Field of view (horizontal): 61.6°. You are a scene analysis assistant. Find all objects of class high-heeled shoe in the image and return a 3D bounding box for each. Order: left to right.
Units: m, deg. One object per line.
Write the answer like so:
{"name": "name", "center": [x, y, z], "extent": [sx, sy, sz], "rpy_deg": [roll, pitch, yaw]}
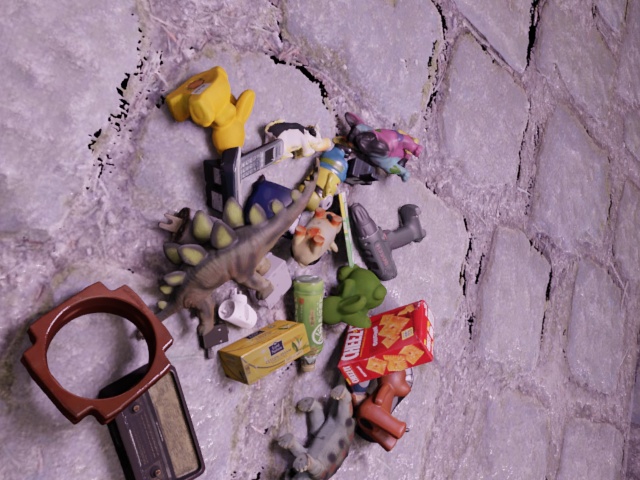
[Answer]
{"name": "high-heeled shoe", "center": [0.166, 0.401, 1.411], "extent": [0.145, 0.086, 0.249], "rpy_deg": [6, 65, -9]}

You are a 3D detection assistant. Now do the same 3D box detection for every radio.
{"name": "radio", "center": [-0.312, 0.355, 1.000], "extent": [0.131, 0.073, 0.229], "rpy_deg": [-22, 101, -39]}

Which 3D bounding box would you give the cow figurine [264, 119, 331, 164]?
{"name": "cow figurine", "center": [-0.053, -0.235, 1.238], "extent": [0.167, 0.068, 0.098], "rpy_deg": [-19, 95, -39]}

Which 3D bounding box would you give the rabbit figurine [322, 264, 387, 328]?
{"name": "rabbit figurine", "center": [0.070, 0.156, 1.286], "extent": [0.170, 0.159, 0.121], "rpy_deg": [-28, 117, -21]}

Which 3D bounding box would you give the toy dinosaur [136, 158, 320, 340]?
{"name": "toy dinosaur", "center": [-0.166, 0.029, 1.022], "extent": [0.471, 0.105, 0.198], "rpy_deg": [-37, 128, -5]}

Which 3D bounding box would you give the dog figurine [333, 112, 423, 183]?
{"name": "dog figurine", "center": [0.144, -0.248, 1.373], "extent": [0.219, 0.192, 0.108], "rpy_deg": [24, 112, -12]}

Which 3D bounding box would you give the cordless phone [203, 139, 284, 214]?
{"name": "cordless phone", "center": [-0.146, -0.134, 1.126], "extent": [0.184, 0.089, 0.146], "rpy_deg": [-34, 140, -40]}

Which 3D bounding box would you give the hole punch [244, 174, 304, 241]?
{"name": "hole punch", "center": [-0.100, -0.064, 1.180], "extent": [0.115, 0.092, 0.142], "rpy_deg": [28, 75, -31]}

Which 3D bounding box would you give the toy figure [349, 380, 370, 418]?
{"name": "toy figure", "center": [0.096, 0.371, 1.346], "extent": [0.064, 0.058, 0.154], "rpy_deg": [1, 89, -3]}

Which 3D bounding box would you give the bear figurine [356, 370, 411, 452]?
{"name": "bear figurine", "center": [0.174, 0.387, 1.307], "extent": [0.196, 0.132, 0.120], "rpy_deg": [-42, 159, -40]}

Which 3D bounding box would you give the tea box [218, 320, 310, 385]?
{"name": "tea box", "center": [-0.117, 0.235, 1.148], "extent": [0.169, 0.098, 0.068], "rpy_deg": [-24, 104, -39]}

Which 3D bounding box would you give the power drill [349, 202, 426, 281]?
{"name": "power drill", "center": [0.183, -0.024, 1.413], "extent": [0.207, 0.086, 0.231], "rpy_deg": [-32, 110, -39]}

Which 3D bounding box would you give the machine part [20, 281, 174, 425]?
{"name": "machine part", "center": [-0.370, 0.189, 0.906], "extent": [0.201, 0.087, 0.201], "rpy_deg": [47, 54, 4]}

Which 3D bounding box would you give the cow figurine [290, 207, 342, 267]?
{"name": "cow figurine", "center": [-0.002, -0.004, 1.208], "extent": [0.195, 0.086, 0.127], "rpy_deg": [-48, 164, -54]}

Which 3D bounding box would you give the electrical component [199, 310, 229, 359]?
{"name": "electrical component", "center": [-0.219, 0.196, 1.114], "extent": [0.063, 0.021, 0.094], "rpy_deg": [-10, 94, -39]}

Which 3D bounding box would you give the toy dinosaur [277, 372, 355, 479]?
{"name": "toy dinosaur", "center": [0.012, 0.471, 1.241], "extent": [0.405, 0.131, 0.191], "rpy_deg": [-47, 129, -35]}

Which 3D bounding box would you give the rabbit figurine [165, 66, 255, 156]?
{"name": "rabbit figurine", "center": [-0.208, -0.253, 1.099], "extent": [0.162, 0.122, 0.173], "rpy_deg": [-57, 136, -36]}

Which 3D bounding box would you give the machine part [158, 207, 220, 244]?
{"name": "machine part", "center": [-0.210, -0.005, 1.092], "extent": [0.243, 0.079, 0.079], "rpy_deg": [22, 75, -36]}

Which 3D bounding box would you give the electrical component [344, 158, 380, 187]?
{"name": "electrical component", "center": [0.098, -0.167, 1.323], "extent": [0.074, 0.119, 0.047], "rpy_deg": [21, 76, -34]}

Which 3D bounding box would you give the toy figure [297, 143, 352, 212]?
{"name": "toy figure", "center": [0.010, -0.146, 1.272], "extent": [0.180, 0.089, 0.082], "rpy_deg": [-65, 157, -17]}
